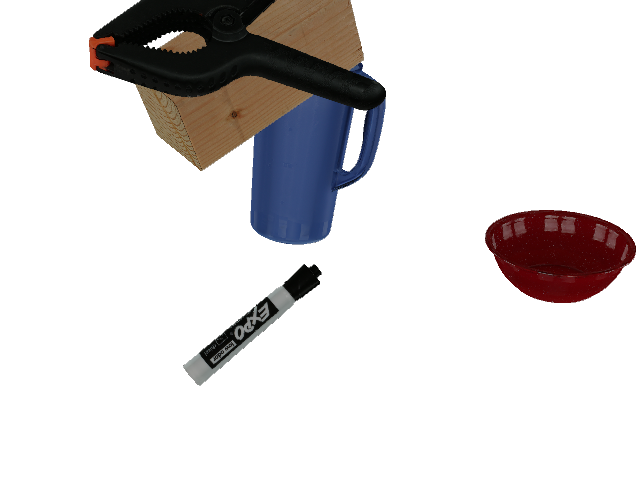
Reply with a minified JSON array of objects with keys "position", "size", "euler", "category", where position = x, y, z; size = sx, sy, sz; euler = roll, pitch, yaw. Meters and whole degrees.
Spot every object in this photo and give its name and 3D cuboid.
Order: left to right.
[{"position":[-0.061,-0.144,0.785],"size":[0.209,0.165,0.036],"euler":[-17,-27,-18],"category":"clamp"},{"position":[-0.069,-0.173,1.047],"size":[0.206,0.091,0.090],"euler":[-36,48,-17],"category":"wood block"},{"position":[-0.047,0.060,0.776],"size":[0.121,0.020,0.020],"euler":[-40,5,-6],"category":"marker"},{"position":[-0.016,-0.120,1.369],"size":[0.144,0.243,0.149],"euler":[-2,24,-21],"category":"pitcher"},{"position":[0.260,0.023,1.173],"size":[0.162,0.055,0.162],"euler":[0,27,0],"category":"bowl"}]
